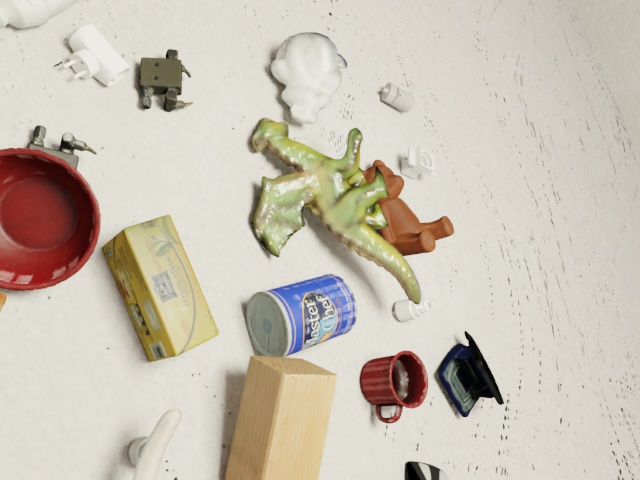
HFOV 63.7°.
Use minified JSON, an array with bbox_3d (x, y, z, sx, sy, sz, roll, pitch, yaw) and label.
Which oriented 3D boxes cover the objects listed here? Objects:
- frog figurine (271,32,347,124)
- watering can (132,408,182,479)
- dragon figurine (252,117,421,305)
[{"bbox_3d":[-0.029,-0.302,0.959,0.137,0.120,0.162,20,65,5],"label":"frog figurine"},{"bbox_3d":[-0.225,0.364,0.511,0.353,0.103,0.223,-41,100,-30],"label":"watering can"},{"bbox_3d":[0.003,-0.045,0.886,0.244,0.120,0.414,-20,79,-17],"label":"dragon figurine"}]
